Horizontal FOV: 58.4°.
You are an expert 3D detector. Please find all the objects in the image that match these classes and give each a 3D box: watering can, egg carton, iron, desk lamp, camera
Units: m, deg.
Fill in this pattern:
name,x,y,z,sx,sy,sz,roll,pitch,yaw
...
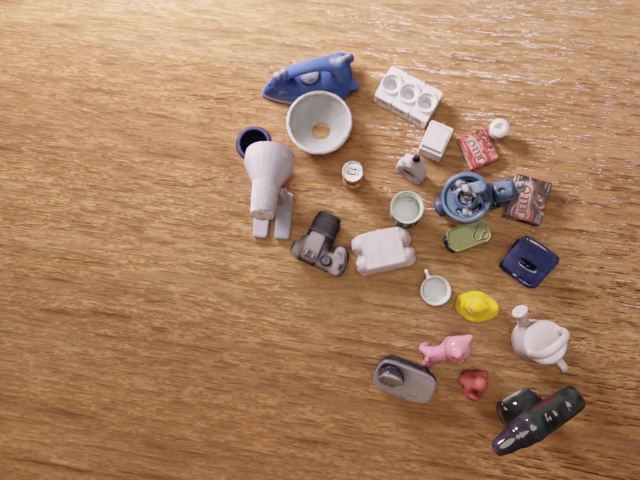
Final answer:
name,x,y,z,sx,sy,sz,roll,pitch,yaw
watering can,0.505,0.230,1.313,0.172,0.194,0.101,30,86,7
egg carton,0.157,0.026,1.422,0.150,0.069,0.107,-14,83,2
iron,-0.033,-0.417,1.451,0.258,0.141,0.119,-12,83,2
desk lamp,-0.120,-0.114,1.384,0.118,0.213,0.203,3,83,5
camera,0.013,0.005,1.419,0.143,0.101,0.137,24,85,6

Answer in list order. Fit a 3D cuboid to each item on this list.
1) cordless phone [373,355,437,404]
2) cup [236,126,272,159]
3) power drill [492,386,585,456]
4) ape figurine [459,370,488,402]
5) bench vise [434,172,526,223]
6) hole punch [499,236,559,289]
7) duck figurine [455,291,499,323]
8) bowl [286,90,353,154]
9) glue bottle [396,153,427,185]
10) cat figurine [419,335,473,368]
name,x,y,z,sx,sy,sz,roll,pitch,yaw
cordless phone,0.199,0.330,1.326,0.147,0.185,0.094,17,85,6
cup,-0.152,-0.225,1.459,0.092,0.095,0.117,-43,82,-2
power drill,0.470,0.400,1.288,0.229,0.208,0.075,-30,82,0
ape figurine,0.373,0.342,1.360,0.076,0.092,0.078,44,88,8
bench vise,0.379,-0.122,1.349,0.207,0.220,0.121,-29,82,0
hole punch,0.505,0.056,1.385,0.108,0.091,0.101,36,87,7
duck figurine,0.384,0.161,1.383,0.104,0.086,0.077,9,84,5
bowl,-0.001,-0.292,1.467,0.167,0.075,0.167,0,83,4
glue bottle,0.226,-0.181,1.390,0.078,0.173,0.037,31,86,7
cat figurine,0.304,0.266,1.360,0.128,0.118,0.067,-18,82,2
